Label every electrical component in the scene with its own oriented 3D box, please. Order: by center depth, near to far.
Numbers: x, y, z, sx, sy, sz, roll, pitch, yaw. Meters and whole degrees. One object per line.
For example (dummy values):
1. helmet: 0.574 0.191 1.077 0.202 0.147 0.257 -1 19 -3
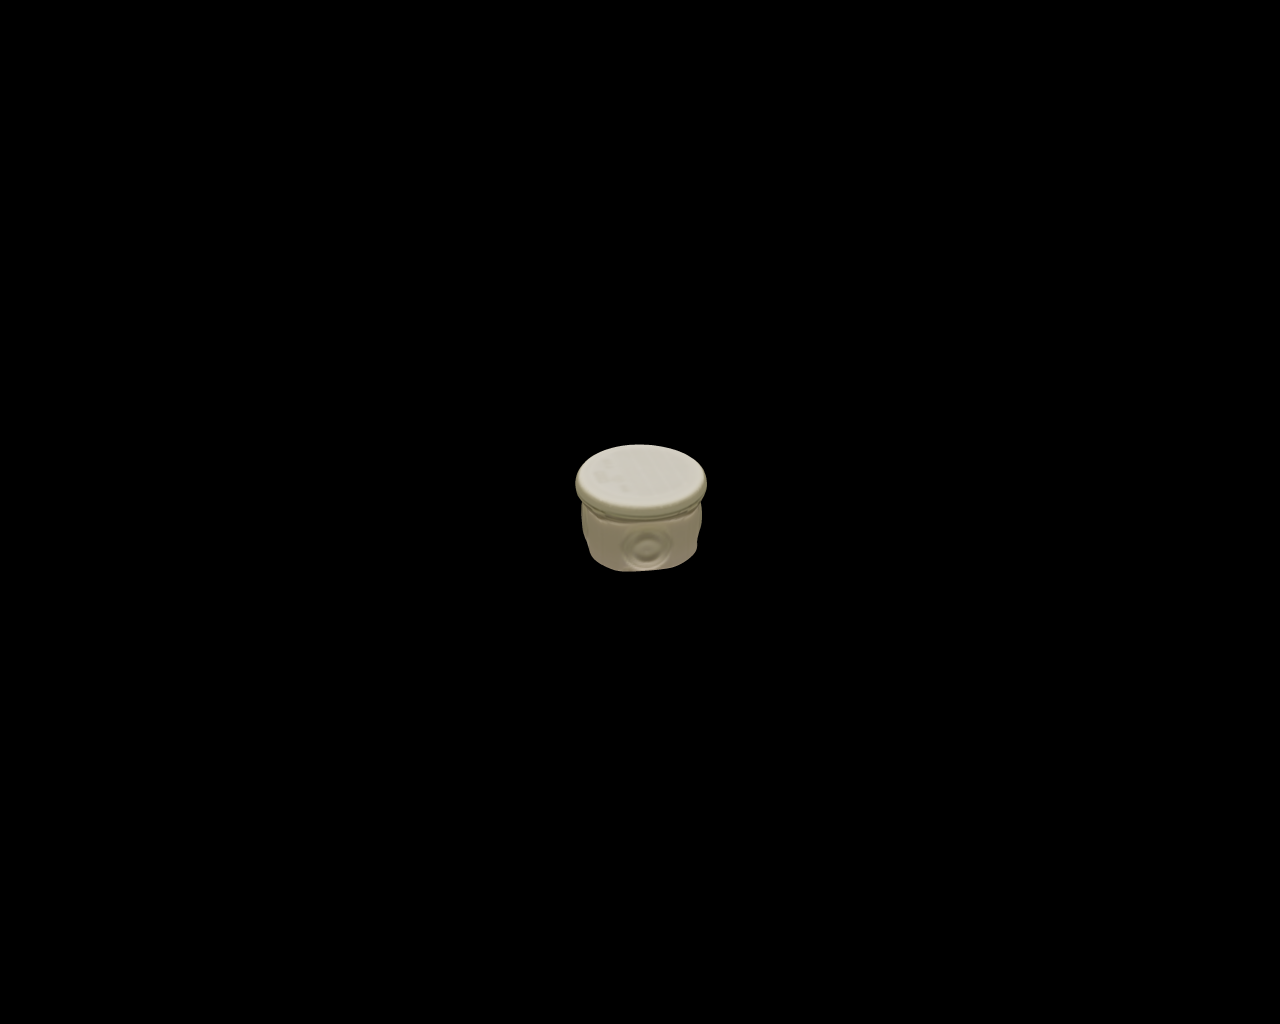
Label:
1. electrical component: 0.001 -0.003 0.650 0.080 0.050 0.080 0 32 0
